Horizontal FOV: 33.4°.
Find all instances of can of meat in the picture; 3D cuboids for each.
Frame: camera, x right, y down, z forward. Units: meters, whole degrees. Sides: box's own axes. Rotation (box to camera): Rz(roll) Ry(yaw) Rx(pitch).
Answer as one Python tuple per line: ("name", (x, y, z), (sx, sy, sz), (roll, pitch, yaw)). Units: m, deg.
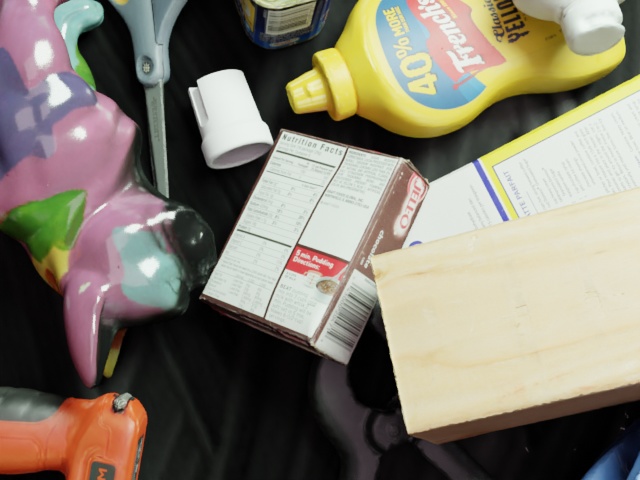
("can of meat", (-0.027, -0.167, 0.606), (0.057, 0.084, 0.102), (-17, 84, -8))

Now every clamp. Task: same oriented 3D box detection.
("clamp", (0.031, 0.113, 0.598), (0.120, 0.039, 0.171), (-24, 88, -12))

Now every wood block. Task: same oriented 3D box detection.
("wood block", (0.140, 0.032, 0.518), (0.206, 0.090, 0.090), (-15, 74, 12))

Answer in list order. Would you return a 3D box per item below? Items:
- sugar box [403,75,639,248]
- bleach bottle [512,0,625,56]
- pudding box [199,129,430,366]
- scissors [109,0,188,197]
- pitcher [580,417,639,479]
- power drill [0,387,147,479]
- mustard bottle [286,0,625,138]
("sugar box", (0.130, -0.015, 0.598), (0.176, 0.048, 0.093), (-27, 85, 11))
("bleach bottle", (0.108, -0.213, 0.597), (0.102, 0.068, 0.251), (-10, 66, -7))
("pudding box", (-0.004, 0.001, 0.587), (0.090, 0.039, 0.113), (18, 77, 39))
("scissors", (-0.084, -0.112, 0.606), (0.096, 0.016, 0.202), (-21, 82, 35))
("pitcher", (0.221, 0.193, 0.500), (0.243, 0.145, 0.149), (36, 102, 9))
("power drill", (-0.194, 0.136, 0.565), (0.187, 0.057, 0.184), (11, 88, -4))
("mustard bottle", (0.072, -0.113, 0.621), (0.191, 0.058, 0.096), (-20, 84, -7))
